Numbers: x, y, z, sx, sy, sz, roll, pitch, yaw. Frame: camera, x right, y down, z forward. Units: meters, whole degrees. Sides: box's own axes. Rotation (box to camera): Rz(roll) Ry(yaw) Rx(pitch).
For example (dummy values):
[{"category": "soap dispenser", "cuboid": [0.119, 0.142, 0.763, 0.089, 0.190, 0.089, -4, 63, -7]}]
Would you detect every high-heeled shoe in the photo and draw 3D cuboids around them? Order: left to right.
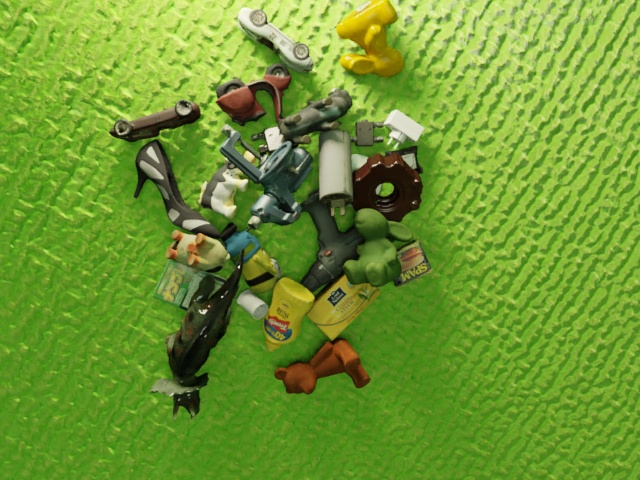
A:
[{"category": "high-heeled shoe", "cuboid": [-0.310, -0.113, 1.211, 0.249, 0.086, 0.145, 28, 99, -1]}]

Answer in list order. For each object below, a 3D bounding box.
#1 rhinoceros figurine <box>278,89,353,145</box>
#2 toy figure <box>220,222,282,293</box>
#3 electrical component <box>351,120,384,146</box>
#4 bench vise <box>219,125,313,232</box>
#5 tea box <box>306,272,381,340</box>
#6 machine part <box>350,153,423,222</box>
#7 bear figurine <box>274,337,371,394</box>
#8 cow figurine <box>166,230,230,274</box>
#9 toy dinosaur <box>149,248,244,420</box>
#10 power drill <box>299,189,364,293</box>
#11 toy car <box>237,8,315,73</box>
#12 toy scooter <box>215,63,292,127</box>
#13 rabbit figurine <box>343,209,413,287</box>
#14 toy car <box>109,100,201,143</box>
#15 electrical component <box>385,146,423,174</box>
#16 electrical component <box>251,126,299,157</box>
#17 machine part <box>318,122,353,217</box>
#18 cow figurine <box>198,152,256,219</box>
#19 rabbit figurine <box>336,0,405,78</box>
[{"category": "rhinoceros figurine", "cuboid": [-0.003, -0.281, 1.226, 0.190, 0.112, 0.073, -33, 110, -17]}, {"category": "toy figure", "cuboid": [-0.166, 0.044, 1.260, 0.089, 0.082, 0.180, -37, 109, 17]}, {"category": "electrical component", "cuboid": [0.107, -0.257, 1.290, 0.094, 0.021, 0.063, -3, 97, -7]}, {"category": "bench vise", "cuboid": [-0.130, -0.145, 1.166, 0.240, 0.129, 0.223, 41, 79, -19]}, {"category": "tea box", "cuboid": [0.053, 0.148, 1.310, 0.098, 0.068, 0.169, 44, 90, -11]}, {"category": "machine part", "cuboid": [0.153, -0.115, 1.263, 0.179, 0.056, 0.179, -1, 123, -1]}, {"category": "bear figurine", "cuboid": [0.001, 0.322, 1.297, 0.196, 0.132, 0.120, -30, 127, -10]}, {"category": "cow figurine", "cuboid": [-0.272, 0.029, 1.195, 0.127, 0.195, 0.085, 27, 76, -40]}, {"category": "toy dinosaur", "cuboid": [-0.268, 0.216, 1.191, 0.131, 0.192, 0.404, 19, 112, -17]}, {"category": "power drill", "cuboid": [-0.003, -0.004, 1.278, 0.232, 0.086, 0.207, -34, 97, -4]}, {"category": "toy car", "cuboid": [-0.098, -0.445, 1.210, 0.201, 0.073, 0.056, 36, 88, -11]}, {"category": "toy scooter", "cuboid": [-0.139, -0.311, 1.224, 0.184, 0.075, 0.135, -23, 103, -9]}, {"category": "rabbit figurine", "cuboid": [0.136, 0.008, 1.227, 0.159, 0.121, 0.170, -16, 100, -29]}, {"category": "toy car", "cuboid": [-0.361, -0.256, 1.188, 0.202, 0.089, 0.053, -21, 96, -7]}, {"category": "electrical component", "cuboid": [0.184, -0.180, 1.298, 0.119, 0.048, 0.074, -17, 99, -5]}, {"category": "electrical component", "cuboid": [-0.102, -0.221, 1.256, 0.102, 0.045, 0.078, -19, 71, -8]}, {"category": "machine part", "cuboid": [0.035, -0.165, 1.230, 0.079, 0.079, 0.243, 1, 69, -9]}, {"category": "cow figurine", "cuboid": [-0.212, -0.138, 1.239, 0.098, 0.068, 0.167, 23, 92, -4]}, {"category": "rabbit figurine", "cuboid": [0.125, -0.441, 1.228, 0.162, 0.122, 0.173, -39, 120, 1]}]
